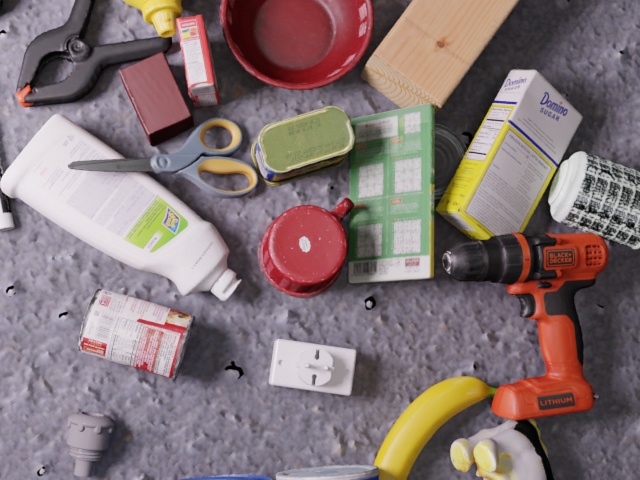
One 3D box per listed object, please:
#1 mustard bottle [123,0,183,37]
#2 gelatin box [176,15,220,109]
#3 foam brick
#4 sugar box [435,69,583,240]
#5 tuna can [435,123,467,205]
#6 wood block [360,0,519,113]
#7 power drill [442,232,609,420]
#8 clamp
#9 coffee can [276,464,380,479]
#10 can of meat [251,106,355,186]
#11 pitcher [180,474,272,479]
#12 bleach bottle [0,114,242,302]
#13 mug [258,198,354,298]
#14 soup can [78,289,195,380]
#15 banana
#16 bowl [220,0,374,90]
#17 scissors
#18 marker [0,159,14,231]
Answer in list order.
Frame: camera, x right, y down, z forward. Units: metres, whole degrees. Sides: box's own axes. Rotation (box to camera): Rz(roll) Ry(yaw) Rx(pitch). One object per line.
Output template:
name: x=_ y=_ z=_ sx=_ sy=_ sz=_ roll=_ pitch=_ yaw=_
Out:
mustard bottle: x=-0.178 y=-0.300 z=1.113 sx=0.096 sy=0.058 sz=0.191 roll=-12 pitch=75 yaw=-9
gelatin box: x=-0.126 y=-0.182 z=1.101 sx=0.030 sy=0.089 sz=0.073 roll=-10 pitch=84 yaw=-3
foam brick: x=-0.169 y=-0.147 z=1.111 sx=0.051 sy=0.053 sz=0.078 roll=-24 pitch=86 yaw=-8
sugar box: x=0.201 y=-0.082 z=1.125 sx=0.093 sy=0.048 sz=0.176 roll=36 pitch=76 yaw=-33
tuna can: x=0.116 y=-0.081 z=1.139 sx=0.086 sy=0.034 sz=0.086 roll=1 pitch=83 yaw=-5
wood block: x=0.143 y=-0.238 z=1.134 sx=0.091 sy=0.090 sz=0.206 roll=37 pitch=81 yaw=-1
power drill: x=0.212 y=0.085 z=1.089 sx=0.184 sy=0.057 sz=0.188 roll=-3 pitch=94 yaw=-18
clamp: x=-0.255 y=-0.208 z=1.119 sx=0.171 sy=0.039 sz=0.120 roll=-35 pitch=81 yaw=-15
coffee can: x=0.012 y=0.297 z=1.046 sx=0.102 sy=0.103 sz=0.140 roll=-3 pitch=83 yaw=-6
can of meat: x=-0.017 y=-0.098 z=1.103 sx=0.102 sy=0.084 sz=0.057 roll=-18 pitch=89 yaw=-7
pitcher: x=-0.112 y=0.351 z=1.024 sx=0.144 sy=0.149 sz=0.243 roll=-3 pitch=86 yaw=-21
bleach bottle: x=-0.193 y=-0.016 z=1.088 sx=0.251 sy=0.068 sz=0.102 roll=37 pitch=79 yaw=-2
mug: x=-0.007 y=0.001 z=1.093 sx=0.117 sy=0.081 sz=0.093 roll=-44 pitch=88 yaw=-9
soup can: x=-0.184 y=0.094 z=1.071 sx=0.102 sy=0.068 sz=0.068 roll=17 pitch=81 yaw=-3
banana: x=0.108 y=0.204 z=1.100 sx=0.197 sy=0.037 sz=0.069 roll=-43 pitch=88 yaw=-9
bowl: x=-0.026 y=-0.231 z=1.134 sx=0.162 sy=0.055 sz=0.162 roll=1 pitch=83 yaw=-5
scissors: x=-0.154 y=-0.094 z=1.089 sx=0.201 sy=0.016 sz=0.096 roll=13 pitch=67 yaw=-27
marker: x=-0.336 y=-0.069 z=1.102 sx=0.020 sy=0.020 sz=0.121 roll=-12 pitch=84 yaw=-7
